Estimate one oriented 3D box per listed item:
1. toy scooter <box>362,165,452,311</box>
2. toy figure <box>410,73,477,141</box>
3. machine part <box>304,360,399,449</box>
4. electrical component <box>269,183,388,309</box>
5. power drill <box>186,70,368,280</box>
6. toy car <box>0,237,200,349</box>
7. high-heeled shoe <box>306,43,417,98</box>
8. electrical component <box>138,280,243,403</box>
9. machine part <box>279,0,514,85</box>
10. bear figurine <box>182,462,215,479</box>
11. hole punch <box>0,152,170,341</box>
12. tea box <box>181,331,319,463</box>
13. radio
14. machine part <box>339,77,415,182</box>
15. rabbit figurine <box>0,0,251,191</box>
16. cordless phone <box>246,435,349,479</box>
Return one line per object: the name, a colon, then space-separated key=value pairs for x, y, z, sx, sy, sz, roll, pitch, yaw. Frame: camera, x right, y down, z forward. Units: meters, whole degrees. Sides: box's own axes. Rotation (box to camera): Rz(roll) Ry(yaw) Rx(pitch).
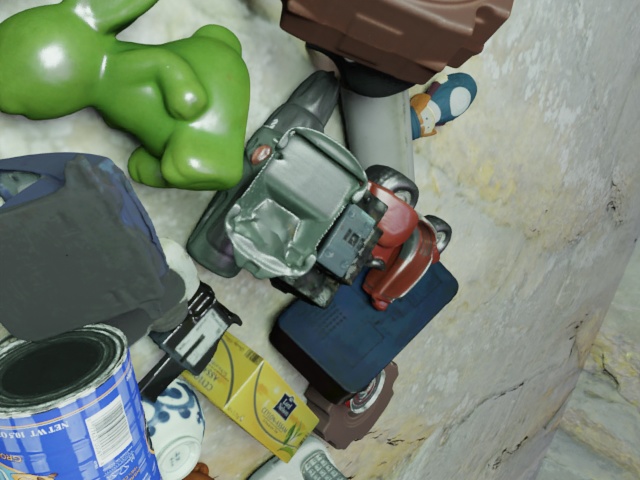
toy scooter: x=0.078 y=0.007 z=0.614 sx=0.183 sy=0.075 sz=0.135 roll=37 pitch=84 yaw=-45
toy figure: x=0.146 y=-0.173 z=0.707 sx=0.154 sy=0.058 sz=0.064 roll=-37 pitch=96 yaw=-27
machine part: x=0.051 y=0.238 z=0.832 sx=0.179 sy=0.056 sz=0.179 roll=-27 pitch=130 yaw=-36
electrical component: x=-0.001 y=-0.002 z=0.497 sx=0.058 sy=0.134 sz=0.115 roll=34 pitch=77 yaw=-21
power drill: x=-0.034 y=-0.060 z=0.467 sx=0.086 sy=0.207 sz=0.232 roll=35 pitch=92 yaw=-24
toy car: x=-0.194 y=0.076 z=0.463 sx=0.202 sy=0.056 sz=0.073 roll=-39 pitch=129 yaw=-23
high-heeled shoe: x=0.077 y=-0.255 z=0.509 sx=0.086 sy=0.145 sz=0.248 roll=24 pitch=94 yaw=-53
electrical component: x=-0.142 y=0.102 z=0.542 sx=0.119 sy=0.048 sz=0.074 roll=-51 pitch=139 yaw=-15
machine part: x=0.058 y=-0.245 z=0.434 sx=0.201 sy=0.087 sz=0.201 roll=17 pitch=69 yaw=-15
bear figurine: x=-0.183 y=0.314 z=0.562 sx=0.196 sy=0.120 sz=0.131 roll=-45 pitch=135 yaw=-24
hole punch: x=-0.176 y=-0.004 z=0.383 sx=0.116 sy=0.092 sz=0.142 roll=-15 pitch=127 yaw=-2
tea box: x=-0.080 y=0.178 z=0.617 sx=0.068 sy=0.098 sz=0.169 roll=-48 pitch=137 yaw=-19
radio: x=0.061 y=0.088 z=0.685 sx=0.229 sy=0.131 sz=0.073 roll=-39 pitch=168 yaw=-27
machine part: x=0.071 y=-0.116 z=0.636 sx=0.079 sy=0.079 sz=0.242 roll=-39 pitch=135 yaw=-28
rabbit figurine: x=-0.137 y=-0.117 z=0.376 sx=0.170 sy=0.121 sz=0.159 roll=9 pitch=100 yaw=-35
cordless phone: x=-0.006 y=0.377 z=0.744 sx=0.146 sy=0.184 sz=0.088 roll=-22 pitch=130 yaw=-40
